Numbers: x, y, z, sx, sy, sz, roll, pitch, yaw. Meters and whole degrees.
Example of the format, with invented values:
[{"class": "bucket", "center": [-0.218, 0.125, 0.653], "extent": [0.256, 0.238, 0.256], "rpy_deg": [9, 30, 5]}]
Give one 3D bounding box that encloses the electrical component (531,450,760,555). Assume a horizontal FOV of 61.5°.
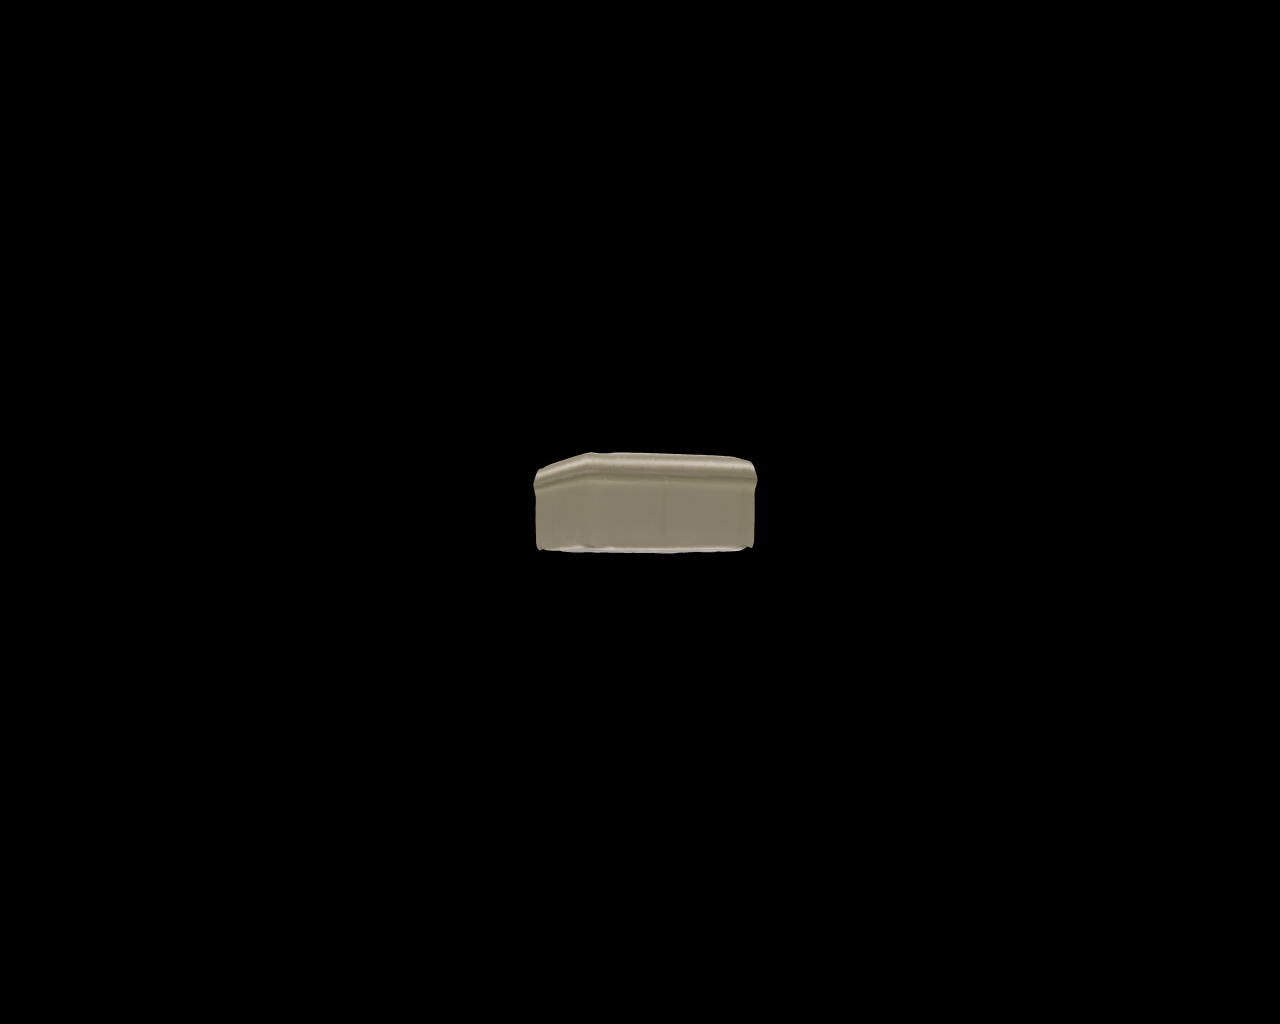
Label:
[{"class": "electrical component", "center": [0.001, -0.003, 0.650], "extent": [0.109, 0.056, 0.108], "rpy_deg": [1, -3, -23]}]
